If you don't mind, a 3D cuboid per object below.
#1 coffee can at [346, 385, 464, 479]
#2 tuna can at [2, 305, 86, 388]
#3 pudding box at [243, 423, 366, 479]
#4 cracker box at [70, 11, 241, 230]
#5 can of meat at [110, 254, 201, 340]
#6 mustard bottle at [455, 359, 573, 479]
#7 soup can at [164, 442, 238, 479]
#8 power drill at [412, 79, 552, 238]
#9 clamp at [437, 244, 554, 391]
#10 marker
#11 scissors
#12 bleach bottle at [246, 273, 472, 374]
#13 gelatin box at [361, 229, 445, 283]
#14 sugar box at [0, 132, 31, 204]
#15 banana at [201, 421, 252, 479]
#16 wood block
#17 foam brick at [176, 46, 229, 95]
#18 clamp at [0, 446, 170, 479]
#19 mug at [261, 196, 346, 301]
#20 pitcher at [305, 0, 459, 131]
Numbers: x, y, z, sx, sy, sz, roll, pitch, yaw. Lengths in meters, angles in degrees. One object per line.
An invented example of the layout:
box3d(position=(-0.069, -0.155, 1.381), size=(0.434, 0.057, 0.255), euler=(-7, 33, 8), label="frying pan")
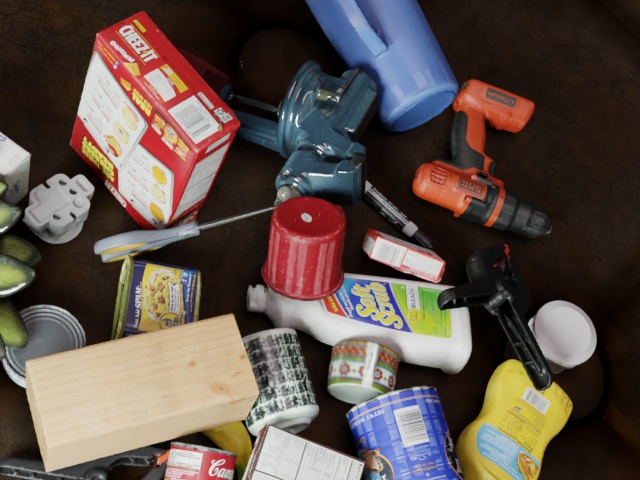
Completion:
box3d(position=(0.095, 0.237, 1.127), size=(0.102, 0.103, 0.140), euler=(-8, 67, -21), label="coffee can")
box3d(position=(-0.287, 0.113, 1.106), size=(0.086, 0.034, 0.086), euler=(7, 63, -14), label="tuna can")
box3d(position=(-0.020, 0.245, 1.058), size=(0.113, 0.039, 0.090), euler=(24, 59, -8), label="pudding box")
box3d(position=(-0.182, -0.114, 1.150), size=(0.072, 0.214, 0.164), euler=(-36, 80, -31), label="cracker box")
box3d(position=(-0.176, 0.073, 1.149), size=(0.083, 0.058, 0.102), euler=(11, 62, -15), label="can of meat")
box3d(position=(0.204, 0.232, 1.190), size=(0.096, 0.058, 0.191), euler=(37, 59, -3), label="mustard bottle")
box3d(position=(-0.124, 0.256, 1.055), size=(0.068, 0.069, 0.102), euler=(13, 75, -11), label="soup can")
box3d(position=(0.222, -0.104, 1.365), size=(0.184, 0.057, 0.187), euler=(21, 60, -7), label="power drill")
box3d(position=(0.213, 0.075, 1.237), size=(0.164, 0.036, 0.209), euler=(44, 29, -7), label="clamp")
box3d(position=(0.092, -0.030, 1.309), size=(0.121, 0.020, 0.020), euler=(42, 60, 6), label="marker")
box3d(position=(-0.153, -0.010, 1.136), size=(0.202, 0.096, 0.016), euler=(-17, 82, 18), label="scissors")
box3d(position=(0.042, 0.087, 1.208), size=(0.250, 0.068, 0.102), euler=(8, 54, -12), label="bleach bottle")
box3d(position=(0.098, 0.018, 1.255), size=(0.089, 0.073, 0.030), euler=(21, 96, -8), label="gelatin box")
box3d(position=(-0.395, -0.109, 1.149), size=(0.176, 0.093, 0.048), euler=(38, 60, 3), label="sugar box")
box3d(position=(-0.147, 0.185, 1.113), size=(0.197, 0.037, 0.069), euler=(27, 59, -3), label="banana")
box3d(position=(-0.176, 0.149, 1.049), size=(0.205, 0.091, 0.090), euler=(-12, 66, -20), label="wood block")
box3d(position=(-0.153, -0.170, 1.210), size=(0.051, 0.053, 0.078), euler=(39, 100, 24), label="foam brick")
box3d(position=(-0.223, 0.255, 1.052), size=(0.171, 0.039, 0.120), euler=(-9, 69, -21), label="clamp")
box3d(position=(-0.008, 0.001, 1.172), size=(0.093, 0.081, 0.117), euler=(30, 43, 27), label="mug")
box3d(position=(0.072, -0.265, 1.353), size=(0.149, 0.145, 0.243), euler=(-20, 75, -28), label="pitcher")
